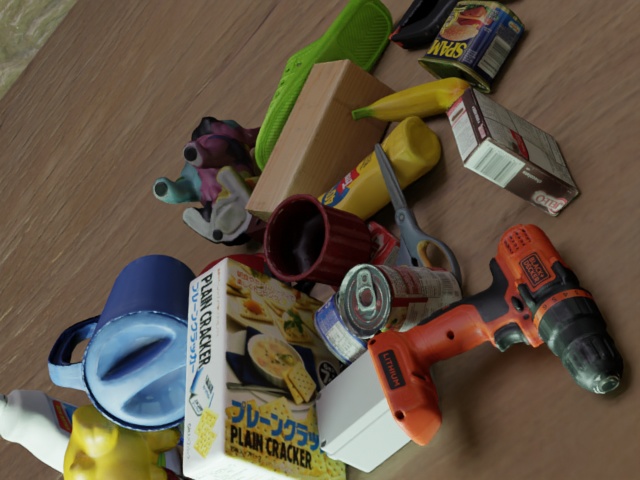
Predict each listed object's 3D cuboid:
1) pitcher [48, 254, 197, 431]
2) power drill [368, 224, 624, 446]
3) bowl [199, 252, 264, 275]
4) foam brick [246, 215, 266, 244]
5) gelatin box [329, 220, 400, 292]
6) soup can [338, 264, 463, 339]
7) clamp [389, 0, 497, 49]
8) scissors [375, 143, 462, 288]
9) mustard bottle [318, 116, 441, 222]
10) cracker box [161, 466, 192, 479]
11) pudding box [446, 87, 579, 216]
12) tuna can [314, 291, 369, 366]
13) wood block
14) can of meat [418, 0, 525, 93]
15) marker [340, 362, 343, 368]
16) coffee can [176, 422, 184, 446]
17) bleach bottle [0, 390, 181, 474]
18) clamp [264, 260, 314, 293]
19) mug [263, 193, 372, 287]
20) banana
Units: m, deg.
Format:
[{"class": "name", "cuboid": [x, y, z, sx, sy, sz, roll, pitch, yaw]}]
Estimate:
[{"class": "pitcher", "cuboid": [-0.197, 0.101, 1.187, 0.145, 0.149, 0.243, -51, 15, 9]}, {"class": "power drill", "cuboid": [0.141, 0.091, 0.885, 0.188, 0.057, 0.184, -33, 38, 11]}, {"class": "bowl", "cuboid": [-0.128, 0.078, 1.389, 0.162, 0.055, 0.162, -40, 34, 34]}, {"class": "foam brick", "cuboid": [-0.052, -0.033, 1.372, 0.053, 0.051, 0.078, -14, 52, 54]}, {"class": "gelatin box", "cuboid": [0.054, 0.030, 1.157, 0.089, 0.030, 0.073, -57, 28, 6]}, {"class": "soup can", "cuboid": [0.077, 0.057, 0.996, 0.069, 0.102, 0.068, -4, 85, 49]}, {"class": "clamp", "cuboid": [0.165, -0.307, 1.290, 0.210, 0.036, 0.164, -32, 38, 43]}, {"class": "scissors", "cuboid": [0.081, -0.003, 1.096, 0.096, 0.016, 0.202, -57, 45, 27]}, {"class": "mustard bottle", "cuboid": [0.049, -0.055, 1.202, 0.192, 0.058, 0.096, -42, 13, 29]}, {"class": "cracker box", "cuboid": [-0.142, 0.353, 1.130, 0.214, 0.072, 0.164, 11, 73, 60]}, {"class": "pudding box", "cuboid": [0.175, -0.081, 0.974, 0.039, 0.113, 0.090, -48, 29, 27]}, {"class": "tuna can", "cuboid": [0.037, 0.091, 1.068, 0.034, 0.086, 0.086, -47, 30, 21]}, {"class": "wood block", "cuboid": [0.004, -0.107, 1.308, 0.090, 0.090, 0.206, 8, 70, 61]}, {"class": "can of meat", "cuboid": [0.168, -0.215, 1.176, 0.084, 0.057, 0.102, -58, 28, -2]}, {"class": "marker", "cuboid": [0.030, 0.112, 1.131, 0.121, 0.020, 0.020, -53, 28, 14]}, {"class": "coffee can", "cuboid": [-0.154, 0.195, 1.268, 0.141, 0.102, 0.102, -9, 56, 57]}, {"class": "bleach bottle", "cuboid": [-0.287, 0.247, 1.279, 0.068, 0.250, 0.102, -50, 29, 20]}, {"class": "clamp", "cuboid": [-0.018, 0.038, 1.263, 0.120, 0.039, 0.172, -44, 28, 0]}, {"class": "mug", "cuboid": [-0.007, 0.001, 1.135, 0.117, 0.081, 0.093, 19, 93, 44]}, {"class": "banana", "cuboid": [0.118, -0.154, 1.197, 0.069, 0.037, 0.198, -30, 13, -30]}]
